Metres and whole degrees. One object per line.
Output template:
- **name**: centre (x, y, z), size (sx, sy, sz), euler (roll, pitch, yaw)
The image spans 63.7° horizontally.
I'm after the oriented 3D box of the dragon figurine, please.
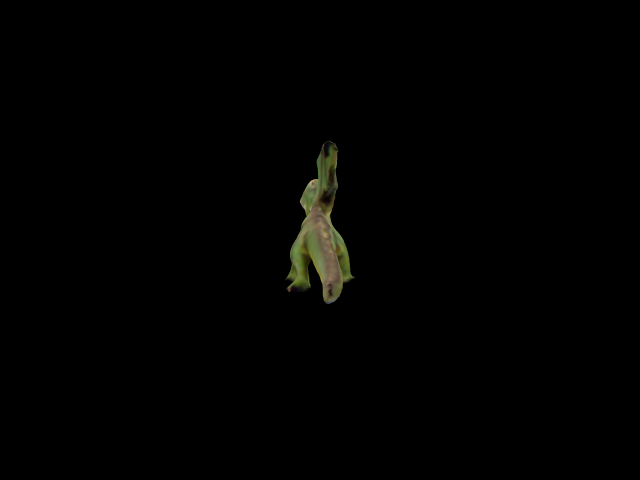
- **dragon figurine**: centre (0.003, -0.043, 0.850), size (0.122, 0.242, 0.410), euler (0, 2, -7)
